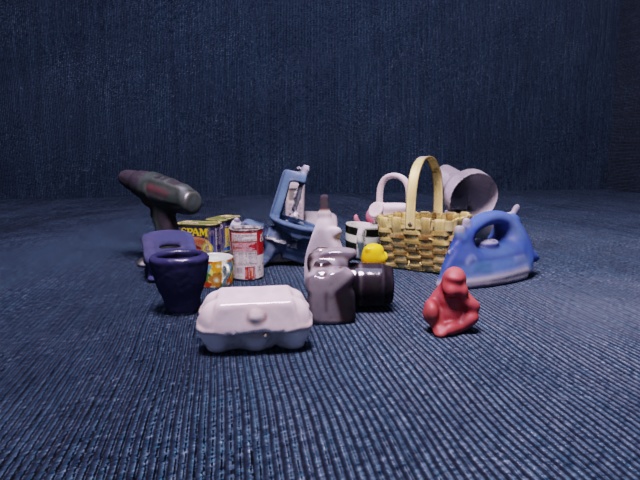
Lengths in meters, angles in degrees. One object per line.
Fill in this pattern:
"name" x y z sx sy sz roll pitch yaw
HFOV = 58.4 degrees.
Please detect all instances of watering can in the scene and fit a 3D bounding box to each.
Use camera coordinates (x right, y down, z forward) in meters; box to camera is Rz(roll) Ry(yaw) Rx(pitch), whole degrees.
"watering can" 0.180 -0.067 1.406 0.100 0.194 0.173 2 10 14

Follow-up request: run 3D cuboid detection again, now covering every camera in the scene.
"camera" 0.048 0.064 0.898 0.136 0.101 0.143 0 9 1

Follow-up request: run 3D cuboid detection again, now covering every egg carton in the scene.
"egg carton" -0.086 0.103 0.758 0.150 0.069 0.107 -2 9 -8

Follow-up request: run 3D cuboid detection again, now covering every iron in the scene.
"iron" 0.315 0.009 1.106 0.259 0.141 0.118 -8 12 -39

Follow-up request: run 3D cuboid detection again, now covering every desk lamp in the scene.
"desk lamp" 0.322 -0.070 1.359 0.118 0.213 0.203 -3 10 -15

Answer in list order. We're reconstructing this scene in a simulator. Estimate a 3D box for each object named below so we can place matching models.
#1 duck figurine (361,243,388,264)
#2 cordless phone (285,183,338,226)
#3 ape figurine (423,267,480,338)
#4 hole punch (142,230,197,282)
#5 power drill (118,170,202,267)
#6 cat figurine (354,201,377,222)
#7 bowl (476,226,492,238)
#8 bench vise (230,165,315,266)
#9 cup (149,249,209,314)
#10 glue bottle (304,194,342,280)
"duck figurine" 0.092 0.050 1.031 0.077 0.086 0.105 6 11 34
"cordless phone" -0.028 -0.079 1.511 0.147 0.185 0.094 0 9 0
"ape figurine" 0.185 0.083 0.805 0.077 0.092 0.076 2 10 15
"hole punch" -0.296 0.030 1.142 0.109 0.091 0.101 -4 10 -22
"power drill" -0.353 -0.046 1.245 0.228 0.208 0.076 5 11 31
"cat figurine" 0.136 -0.047 1.520 0.128 0.118 0.067 -7 12 -37
"bowl" 0.419 -0.021 1.489 0.167 0.075 0.167 0 9 0
"bench vise" -0.087 -0.051 1.233 0.208 0.220 0.121 -3 10 -18
"cup" -0.225 0.065 0.913 0.092 0.095 0.117 -4 10 -22
"glue bottle" 0.010 0.004 1.042 0.078 0.173 0.037 4 10 24
